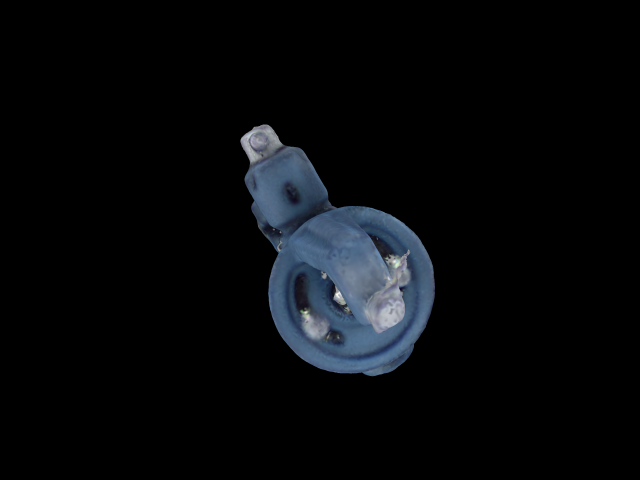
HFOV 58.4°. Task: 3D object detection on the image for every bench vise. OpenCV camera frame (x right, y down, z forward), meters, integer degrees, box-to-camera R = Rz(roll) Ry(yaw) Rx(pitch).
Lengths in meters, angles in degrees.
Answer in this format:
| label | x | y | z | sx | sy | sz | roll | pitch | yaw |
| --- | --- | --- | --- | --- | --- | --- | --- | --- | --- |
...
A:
| label | x | y | z | sx | sy | sz | roll | pitch | yaw |
| --- | --- | --- | --- | --- | --- | --- | --- | --- | --- |
| bench vise | -0.004 | 0.010 | 0.399 | 0.207 | 0.220 | 0.121 | 40 | 83 | 6 |
